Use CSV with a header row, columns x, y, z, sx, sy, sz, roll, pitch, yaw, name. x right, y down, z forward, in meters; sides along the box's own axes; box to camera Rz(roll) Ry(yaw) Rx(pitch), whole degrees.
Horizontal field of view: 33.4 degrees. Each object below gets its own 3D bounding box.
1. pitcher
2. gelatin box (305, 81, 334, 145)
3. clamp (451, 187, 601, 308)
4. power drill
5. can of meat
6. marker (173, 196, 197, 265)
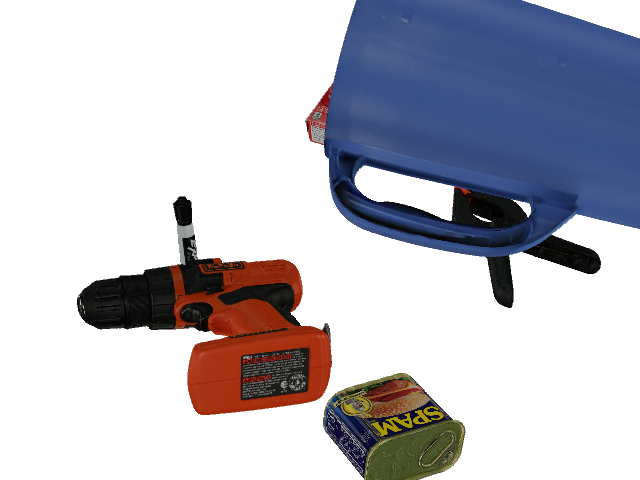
x,y,z,sx,sy,sz,roll,pitch,yaw,name
0.127,-0.074,0.666,0.243,0.149,0.145,17,31,7,pitcher
0.043,-0.106,0.910,0.089,0.073,0.030,19,-36,20,gelatin box
0.197,-0.003,1.075,0.120,0.039,0.171,-8,43,-20,clamp
-0.083,0.065,0.812,0.184,0.057,0.188,-7,22,-18,power drill
0.064,0.169,0.959,0.101,0.057,0.084,-11,32,-27,can of meat
-0.138,0.011,1.112,0.020,0.121,0.020,-3,26,1,marker
